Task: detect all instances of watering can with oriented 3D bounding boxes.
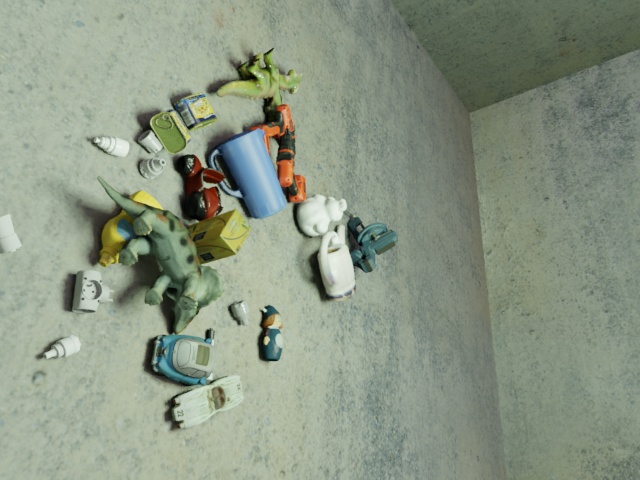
[{"bbox_3d":[0.062,0.072,1.713,0.351,0.104,0.223,-44,122,-71],"label":"watering can"}]

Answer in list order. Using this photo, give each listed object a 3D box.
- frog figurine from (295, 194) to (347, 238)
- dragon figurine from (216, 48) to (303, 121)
[{"bbox_3d":[0.005,-0.084,1.661,0.121,0.158,0.140,33,51,-42],"label":"frog figurine"},{"bbox_3d":[-0.173,-0.464,1.648,0.419,0.122,0.238,-56,130,-40],"label":"dragon figurine"}]
